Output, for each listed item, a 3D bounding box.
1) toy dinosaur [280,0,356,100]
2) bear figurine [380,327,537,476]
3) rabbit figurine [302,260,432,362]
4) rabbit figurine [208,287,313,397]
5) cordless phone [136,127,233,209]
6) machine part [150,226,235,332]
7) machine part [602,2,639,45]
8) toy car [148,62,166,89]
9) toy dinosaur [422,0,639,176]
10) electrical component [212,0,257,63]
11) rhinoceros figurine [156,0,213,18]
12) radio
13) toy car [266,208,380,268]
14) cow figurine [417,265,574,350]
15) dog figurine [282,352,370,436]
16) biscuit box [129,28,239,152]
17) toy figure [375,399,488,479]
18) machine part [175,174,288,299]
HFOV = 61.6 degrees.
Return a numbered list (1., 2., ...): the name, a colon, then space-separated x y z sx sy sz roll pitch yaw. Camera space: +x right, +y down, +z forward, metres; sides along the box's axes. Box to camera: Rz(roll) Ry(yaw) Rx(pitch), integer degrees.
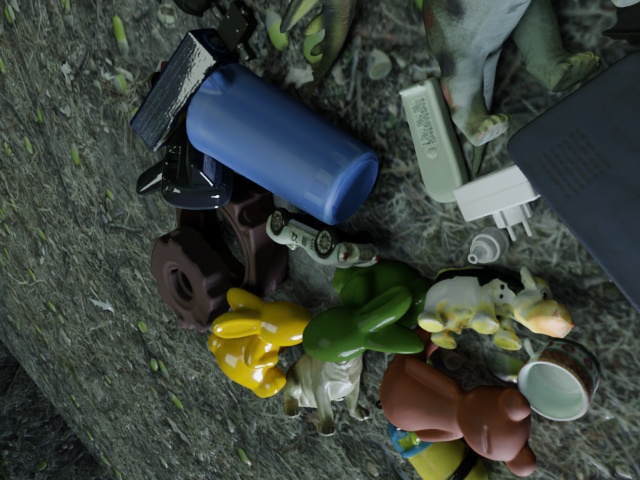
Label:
1. toy dinosaur: 0.021 -0.290 0.487 0.105 0.198 0.471 58 172 20
2. bear figurine: 0.175 0.190 0.653 0.196 0.132 0.120 -3 109 41
3. rabbit figurine: 0.061 0.106 0.683 0.159 0.170 0.121 -4 109 47
4. rabbit figurine: -0.087 0.141 0.840 0.162 0.122 0.173 41 130 -17
5. cordless phone: -0.226 -0.093 0.831 0.184 0.088 0.147 -24 50 24
6. machine part: -0.218 0.067 0.901 0.180 0.056 0.179 22 124 36
7. machine part: 0.265 -0.218 0.403 0.084 0.039 0.138 25 126 28
8. toy car: -0.244 -0.198 0.914 0.089 0.053 0.201 18 124 42
9. toy dinosaur: 0.144 -0.211 0.430 0.404 0.131 0.192 114 135 -66
10. electrical component: -0.115 -0.299 0.750 0.063 0.021 0.094 -36 84 48
11. rhinoceros figurine: -0.222 -0.392 0.775 0.190 0.073 0.112 40 145 20
12. radio: 0.278 -0.033 0.441 0.131 0.073 0.229 -42 82 29
13. toy car: -0.002 -0.002 0.734 0.202 0.073 0.056 25 106 51
14. cow figurine: 0.197 0.067 0.598 0.167 0.098 0.068 -10 137 42
15. dog figurine: 0.004 0.182 0.855 0.173 0.121 0.190 10 104 38
16. biscuit box: -0.209 -0.225 0.816 0.063 0.059 0.202 49 124 -1
17. toy figure: 0.157 0.289 0.758 0.180 0.082 0.089 56 140 9
18. machine part: -0.152 -0.004 0.902 0.201 0.087 0.201 24 128 34
